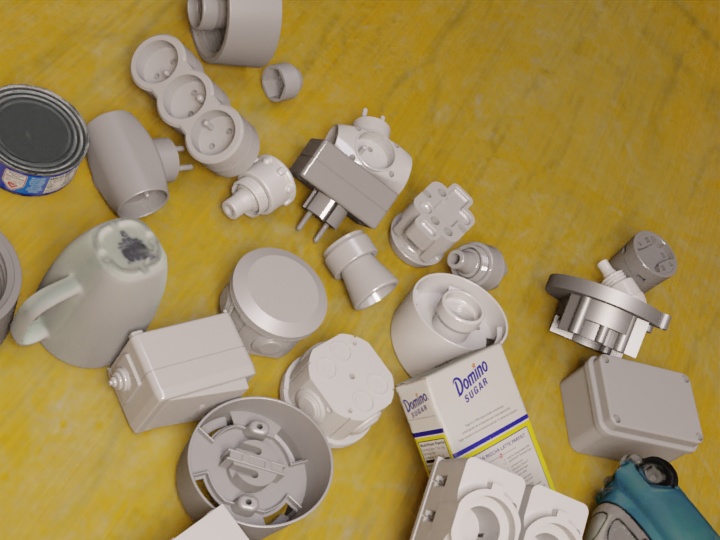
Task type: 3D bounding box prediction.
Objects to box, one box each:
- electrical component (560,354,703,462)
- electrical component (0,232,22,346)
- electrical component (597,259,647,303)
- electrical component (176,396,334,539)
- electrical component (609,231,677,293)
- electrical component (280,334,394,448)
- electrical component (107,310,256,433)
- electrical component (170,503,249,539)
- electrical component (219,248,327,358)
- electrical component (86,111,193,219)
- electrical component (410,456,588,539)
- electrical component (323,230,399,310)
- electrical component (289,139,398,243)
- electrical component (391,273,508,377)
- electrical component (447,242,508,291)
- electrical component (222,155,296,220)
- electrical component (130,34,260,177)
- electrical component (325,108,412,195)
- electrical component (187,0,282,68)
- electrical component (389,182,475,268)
[{"bbox_3d":[0.247,0.128,0.977,0.113,0.057,0.078,14,53,-24],"label":"electrical component"},{"bbox_3d":[-0.281,0.008,0.722,0.108,0.060,0.108,17,52,-23],"label":"electrical component"},{"bbox_3d":[0.259,0.017,1.078,0.035,0.035,0.061,-14,65,-38],"label":"electrical component"},{"bbox_3d":[-0.077,0.141,0.757,0.099,0.064,0.099,17,52,-22],"label":"electrical component"},{"bbox_3d":[0.288,-0.005,1.103,0.055,0.047,0.055,16,52,-22],"label":"electrical component"},{"bbox_3d":[-0.017,0.093,0.837,0.080,0.051,0.080,17,52,-22],"label":"electrical component"},{"bbox_3d":[-0.132,0.077,0.768,0.096,0.061,0.061,-13,67,-38],"label":"electrical component"},{"bbox_3d":[-0.124,0.229,0.666,0.150,0.061,0.089,-31,78,-42],"label":"electrical component"},{"bbox_3d":[-0.071,0.027,0.849,0.080,0.051,0.080,17,52,-22],"label":"electrical component"},{"bbox_3d":[-0.173,-0.086,0.867,0.079,0.044,0.077,-13,67,-38],"label":"electrical component"},{"bbox_3d":[0.083,0.236,0.751,0.105,0.060,0.186,25,71,-16],"label":"electrical component"},{"bbox_3d":[0.000,0.000,0.917,0.045,0.045,0.055,-22,73,-40],"label":"electrical component"},{"bbox_3d":[-0.026,-0.060,0.937,0.083,0.047,0.075,36,86,-19],"label":"electrical component"},{"bbox_3d":[0.078,0.053,0.933,0.099,0.064,0.099,16,40,-14],"label":"electrical component"},{"bbox_3d":[0.103,-0.005,0.979,0.062,0.043,0.043,15,49,-52],"label":"electrical component"},{"bbox_3d":[-0.088,-0.065,0.908,0.048,0.048,0.062,48,56,5],"label":"electrical component"},{"bbox_3d":[-0.135,-0.134,0.919,0.138,0.052,0.074,51,4,20],"label":"electrical component"},{"bbox_3d":[0.008,-0.116,0.999,0.077,0.044,0.079,21,59,-19],"label":"electrical component"},{"bbox_3d":[-0.120,-0.235,0.966,0.060,0.108,0.108,-7,64,-29],"label":"electrical component"},{"bbox_3d":[0.062,-0.038,0.975,0.058,0.057,0.078,45,47,1],"label":"electrical component"}]
